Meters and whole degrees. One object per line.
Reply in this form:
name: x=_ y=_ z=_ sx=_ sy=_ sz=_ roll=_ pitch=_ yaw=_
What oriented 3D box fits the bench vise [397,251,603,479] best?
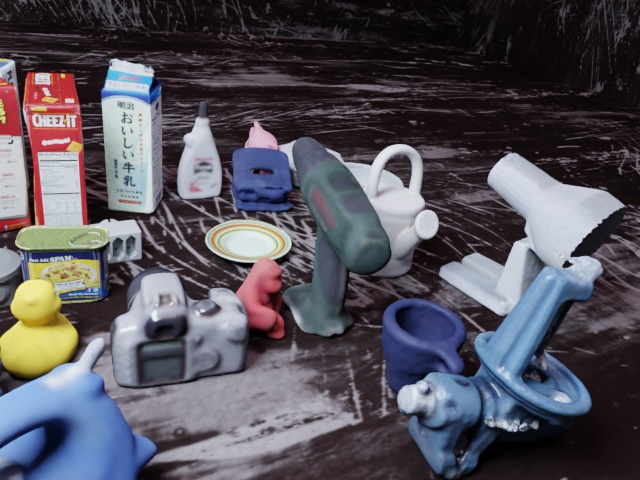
bench vise: x=0.182 y=0.122 z=0.533 sx=0.208 sy=0.220 sz=0.121 roll=-15 pitch=36 yaw=-37

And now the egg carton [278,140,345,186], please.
egg carton: x=-0.024 y=-0.148 z=1.144 sx=0.149 sy=0.069 sz=0.107 roll=25 pitch=32 yaw=28

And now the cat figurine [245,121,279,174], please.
cat figurine: x=-0.121 y=-0.179 z=1.123 sx=0.067 sy=0.118 sz=0.127 roll=-2 pitch=29 yaw=-18

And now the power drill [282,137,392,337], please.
power drill: x=0.007 y=0.003 z=0.720 sx=0.076 sy=0.208 sz=0.229 roll=-6 pitch=31 yaw=-25

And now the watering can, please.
watering can: x=0.112 y=-0.046 z=0.857 sx=0.172 sy=0.194 sz=0.101 roll=28 pitch=34 yaw=33

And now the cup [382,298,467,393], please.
cup: x=0.114 y=0.133 z=0.627 sx=0.092 sy=0.095 sz=0.117 roll=-5 pitch=30 yaw=-23

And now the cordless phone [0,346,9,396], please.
cordless phone: x=-0.317 y=0.098 z=0.474 sx=0.094 sy=0.185 sz=0.147 roll=-10 pitch=33 yaw=-31

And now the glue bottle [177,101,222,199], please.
glue bottle: x=-0.207 y=-0.156 z=0.997 sx=0.078 sy=0.173 sz=0.037 roll=-11 pitch=33 yaw=-32

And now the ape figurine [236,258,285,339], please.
ape figurine: x=-0.069 y=0.066 z=0.705 sx=0.076 sy=0.092 sz=0.078 roll=17 pitch=29 yaw=16

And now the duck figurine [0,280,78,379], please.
duck figurine: x=-0.300 y=0.086 z=0.608 sx=0.078 sy=0.086 sz=0.104 roll=-1 pitch=29 yaw=-17

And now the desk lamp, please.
desk lamp: x=0.290 y=-0.001 z=0.801 sx=0.118 sy=0.213 sz=0.202 roll=-16 pitch=37 yaw=-38

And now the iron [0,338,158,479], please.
iron: x=-0.237 y=0.178 z=0.394 sx=0.118 sy=0.141 sz=0.259 roll=21 pitch=30 yaw=23

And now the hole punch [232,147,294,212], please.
hole punch: x=-0.102 y=-0.109 z=1.025 sx=0.109 sy=0.091 sz=0.101 roll=0 pitch=29 yaw=-15

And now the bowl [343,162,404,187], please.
bowl: x=0.063 y=-0.078 z=1.032 sx=0.167 sy=0.075 sz=0.167 roll=7 pitch=28 yaw=-3

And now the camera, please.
camera: x=-0.161 y=0.080 z=0.644 sx=0.143 sy=0.101 sz=0.136 roll=-3 pitch=30 yaw=-21
